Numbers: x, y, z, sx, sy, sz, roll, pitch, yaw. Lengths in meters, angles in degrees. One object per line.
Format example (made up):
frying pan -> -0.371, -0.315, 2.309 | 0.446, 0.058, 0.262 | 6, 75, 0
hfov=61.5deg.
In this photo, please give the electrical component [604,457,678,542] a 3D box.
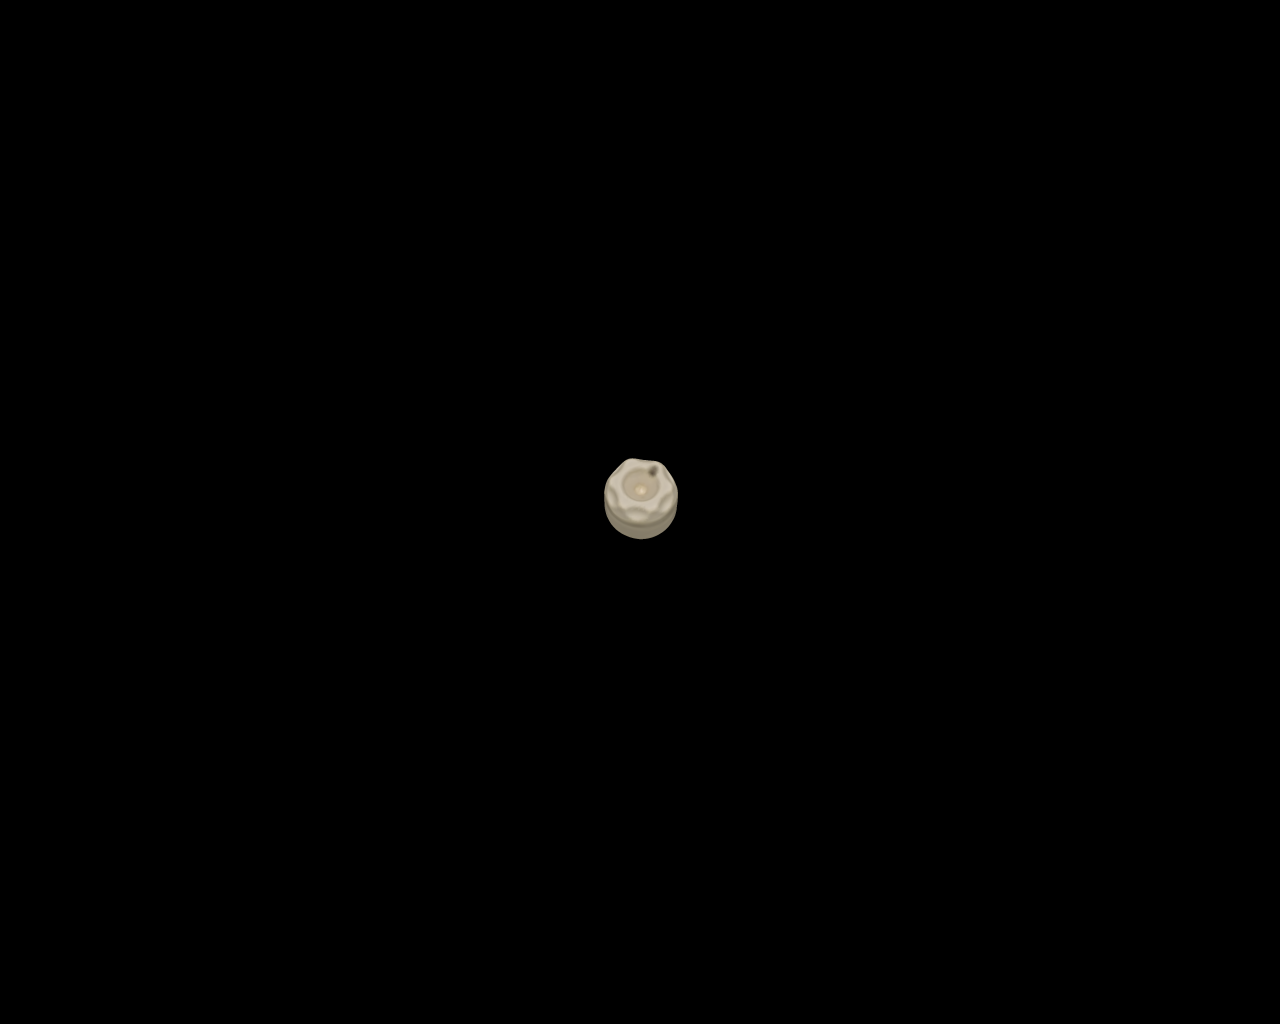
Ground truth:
electrical component -> 0.001, -0.003, 0.650 | 0.043, 0.043, 0.062 | 0, -27, 0
